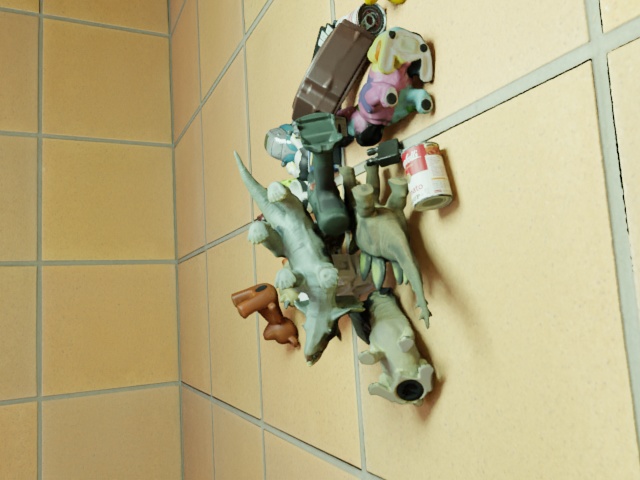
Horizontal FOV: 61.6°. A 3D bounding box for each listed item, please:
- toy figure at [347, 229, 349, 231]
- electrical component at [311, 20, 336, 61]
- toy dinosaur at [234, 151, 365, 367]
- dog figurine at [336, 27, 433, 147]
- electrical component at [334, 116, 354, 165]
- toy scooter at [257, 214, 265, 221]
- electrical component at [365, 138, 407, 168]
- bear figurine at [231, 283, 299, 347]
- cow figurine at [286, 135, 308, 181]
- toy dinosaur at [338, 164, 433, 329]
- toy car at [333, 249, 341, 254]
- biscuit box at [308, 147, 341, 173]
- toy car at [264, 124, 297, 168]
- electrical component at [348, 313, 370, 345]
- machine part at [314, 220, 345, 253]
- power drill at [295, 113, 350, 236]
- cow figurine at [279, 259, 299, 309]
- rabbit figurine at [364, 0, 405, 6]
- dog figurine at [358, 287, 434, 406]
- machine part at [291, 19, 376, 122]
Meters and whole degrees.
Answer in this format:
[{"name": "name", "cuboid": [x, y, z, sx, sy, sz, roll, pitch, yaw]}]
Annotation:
[{"name": "toy figure", "cuboid": [0.036, -0.072, 1.239, 0.064, 0.057, 0.155, -45, 34, 2]}, {"name": "electrical component", "cuboid": [0.033, -0.430, 1.238, 0.115, 0.058, 0.134, 61, 142, 41]}, {"name": "toy dinosaur", "cuboid": [-0.037, 0.020, 1.002, 0.192, 0.131, 0.405, 48, -162, -70]}, {"name": "dog figurine", "cuboid": [0.112, -0.282, 1.027, 0.219, 0.108, 0.191, 179, 90, -67]}, {"name": "electrical component", "cuboid": [0.033, -0.235, 1.218, 0.048, 0.075, 0.119, 152, 119, -61]}, {"name": "toy scooter", "cuboid": [-0.136, -0.077, 1.505, 0.075, 0.135, 0.184, -26, 64, 18]}, {"name": "electrical component", "cuboid": [0.133, -0.169, 1.033, 0.021, 0.094, 0.063, 59, -153, -36]}, {"name": "bear figurine", "cuboid": [-0.145, 0.219, 1.475, 0.120, 0.132, 0.195, 38, 149, 62]}, {"name": "cow figurine", "cuboid": [-0.028, -0.227, 1.351, 0.098, 0.068, 0.167, 49, 136, 46]}, {"name": "toy dinosaur", "cuboid": [0.113, -0.017, 0.991, 0.472, 0.105, 0.198, -110, 13, -65]}, {"name": "toy car", "cuboid": [0.008, 0.084, 1.295, 0.074, 0.056, 0.201, 24, 113, 55]}, {"name": "biscuit box", "cuboid": [0.011, -0.261, 1.278, 0.059, 0.063, 0.202, -4, 87, 63]}, {"name": "toy car", "cuboid": [-0.099, -0.264, 1.460, 0.162, 0.103, 0.109, 50, 133, 50]}, {"name": "electrical component", "cuboid": [0.099, 0.173, 1.127, 0.102, 0.045, 0.078, 24, 140, 65]}, {"name": "machine part", "cuboid": [-0.002, -0.003, 1.158, 0.243, 0.079, 0.079, 162, 106, -76]}, {"name": "power drill", "cuboid": [0.000, -0.133, 1.025, 0.232, 0.086, 0.207, -106, 12, -47]}, {"name": "cow figurine", "cuboid": [-0.055, 0.097, 1.399, 0.194, 0.085, 0.127, 121, 147, -45]}, {"name": "rabbit figurine", "cuboid": [0.122, -0.532, 1.027, 0.173, 0.122, 0.162, -176, 77, -78]}, {"name": "dog figurine", "cuboid": [0.143, 0.196, 1.007, 0.191, 0.121, 0.172, -79, -25, -66]}, {"name": "machine part", "cuboid": [0.023, -0.327, 1.095, 0.201, 0.087, 0.201, -62, 4, -10]}]
